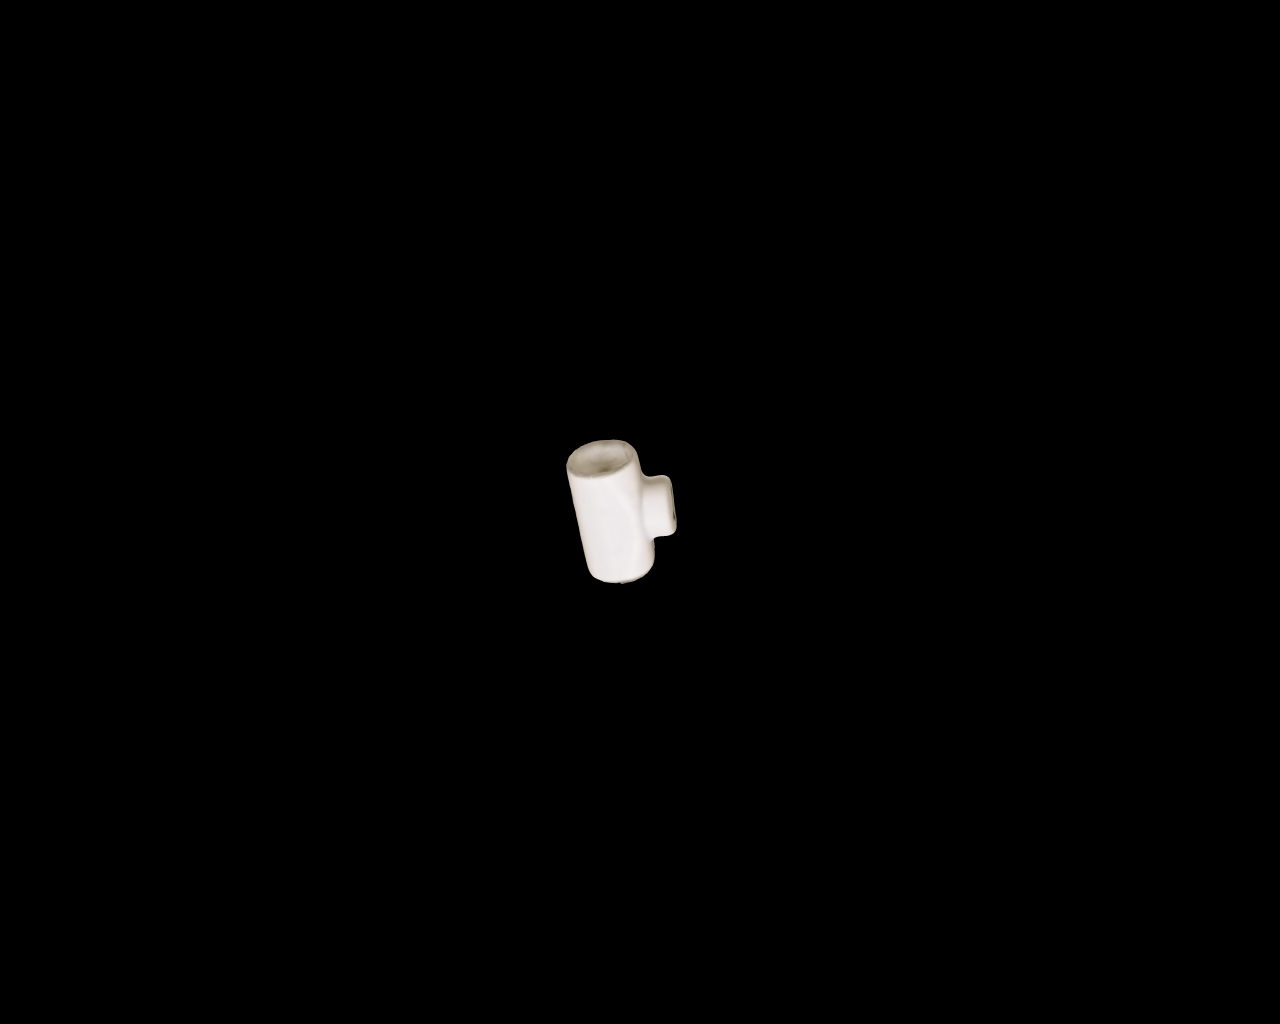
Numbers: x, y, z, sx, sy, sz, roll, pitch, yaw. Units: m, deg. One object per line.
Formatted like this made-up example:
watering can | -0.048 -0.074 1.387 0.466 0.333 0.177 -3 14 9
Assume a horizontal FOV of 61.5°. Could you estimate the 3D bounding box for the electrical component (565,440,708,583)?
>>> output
electrical component | 0.001 -0.003 0.650 0.079 0.077 0.044 -7 32 5
